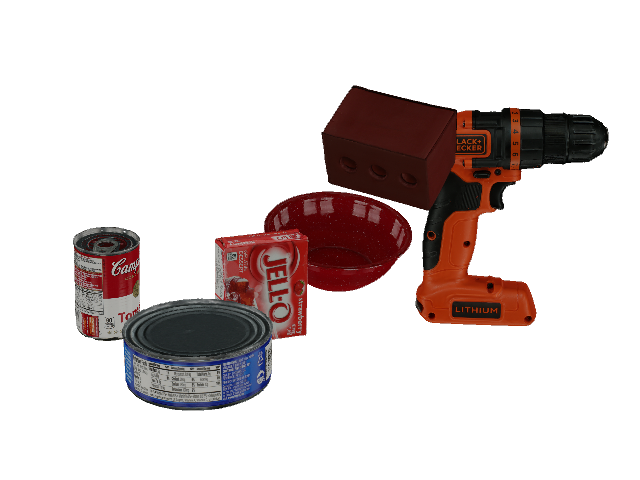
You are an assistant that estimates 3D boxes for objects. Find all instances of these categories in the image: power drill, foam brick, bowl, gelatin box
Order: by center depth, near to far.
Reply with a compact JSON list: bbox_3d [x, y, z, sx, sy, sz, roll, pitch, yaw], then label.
[{"bbox_3d":[0.048,-0.063,0.728,0.078,0.051,0.053,16,-36,21],"label":"foam brick"},{"bbox_3d":[-0.048,0.038,0.876,0.073,0.089,0.030,-6,22,-21],"label":"gelatin box"},{"bbox_3d":[0.152,-0.022,0.926,0.184,0.188,0.057,1,14,9],"label":"power drill"},{"bbox_3d":[0.018,0.008,1.172,0.162,0.055,0.162,3,33,-2],"label":"bowl"}]

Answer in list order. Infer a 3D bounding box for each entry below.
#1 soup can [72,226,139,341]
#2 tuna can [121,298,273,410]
[{"bbox_3d":[-0.223,0.045,1.116,0.068,0.102,0.068,3,23,-1],"label":"soup can"},{"bbox_3d":[-0.070,0.064,0.612,0.086,0.034,0.086,0,18,0],"label":"tuna can"}]
